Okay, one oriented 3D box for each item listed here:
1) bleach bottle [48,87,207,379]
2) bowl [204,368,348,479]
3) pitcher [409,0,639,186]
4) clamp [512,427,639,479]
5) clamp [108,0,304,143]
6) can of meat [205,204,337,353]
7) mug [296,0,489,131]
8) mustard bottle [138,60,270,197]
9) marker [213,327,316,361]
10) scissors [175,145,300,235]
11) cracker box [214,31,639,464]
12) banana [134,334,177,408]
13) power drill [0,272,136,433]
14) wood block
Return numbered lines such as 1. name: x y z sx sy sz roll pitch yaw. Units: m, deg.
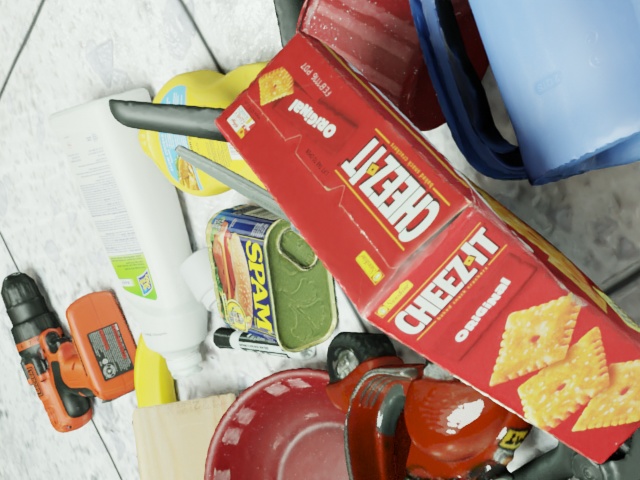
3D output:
1. bleach bottle: -0.156 -0.001 0.930 0.103 0.067 0.251 -4 105 52
2. bowl: -0.006 0.180 0.800 0.162 0.055 0.162 -8 72 27
3. pitcher: 0.109 -0.151 0.493 0.145 0.149 0.243 65 -176 -84
4. clamp: 0.160 0.129 0.628 0.120 0.039 0.171 24 125 38
5. clamp: -0.024 -0.077 0.696 0.165 0.036 0.210 -41 91 9
6. can of meat: -0.038 0.025 0.804 0.084 0.057 0.102 12 114 50
7. mug: 0.049 -0.125 0.609 0.082 0.093 0.117 35 125 29
8. mustard bottle: -0.081 -0.081 0.805 0.192 0.058 0.096 3 107 49
9. marker: -0.049 0.084 0.872 0.121 0.020 0.020 0 106 50
10. scissors: -0.005 0.001 0.700 0.202 0.016 0.096 22 151 0
11. cracker box: 0.067 0.006 0.529 0.072 0.213 0.164 -47 43 8
12. banana: -0.142 0.162 1.008 0.070 0.037 0.198 -11 99 33
13. power drill: -0.262 0.106 1.109 0.188 0.057 0.184 -21 93 55
14. wood block: -0.093 0.240 0.862 0.091 0.090 0.206 96 162 -51
